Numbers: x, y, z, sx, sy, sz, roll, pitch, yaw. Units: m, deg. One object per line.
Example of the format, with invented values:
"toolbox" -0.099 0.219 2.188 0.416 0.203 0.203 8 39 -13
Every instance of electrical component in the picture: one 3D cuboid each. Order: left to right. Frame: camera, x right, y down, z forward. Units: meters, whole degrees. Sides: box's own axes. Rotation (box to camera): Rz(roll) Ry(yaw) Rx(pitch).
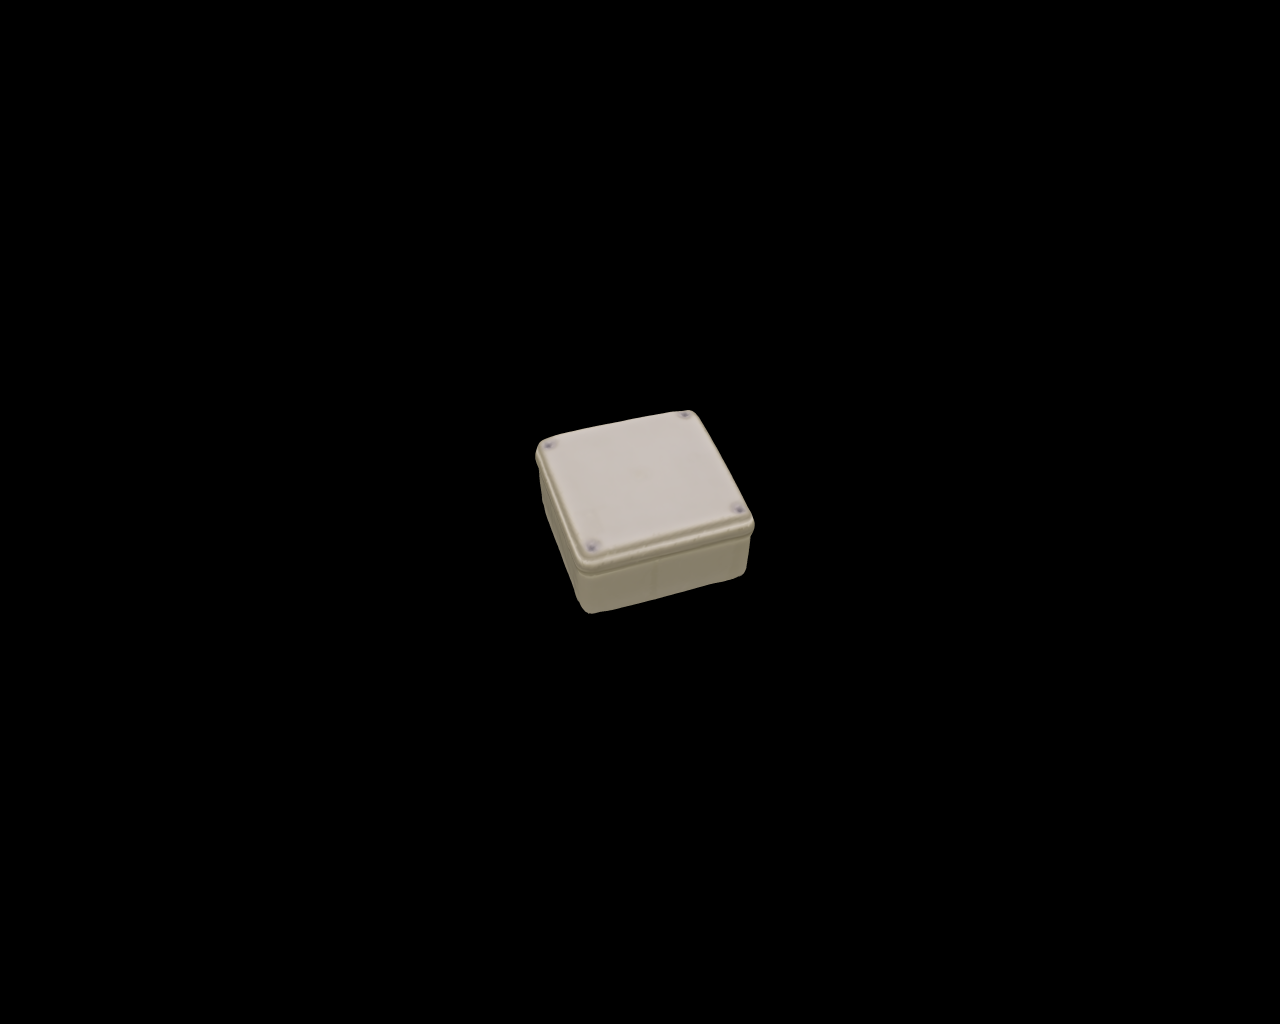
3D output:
"electrical component" 0.001 -0.003 0.650 0.109 0.056 0.109 -13 47 -12
